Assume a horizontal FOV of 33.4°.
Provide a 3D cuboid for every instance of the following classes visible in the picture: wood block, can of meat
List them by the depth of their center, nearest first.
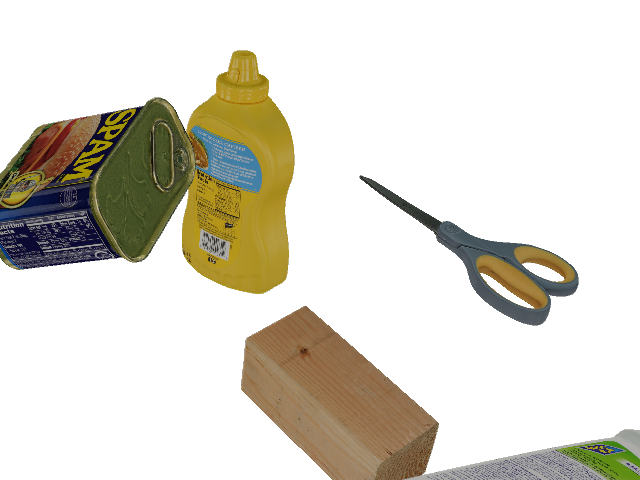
[{"bbox_3d":[-0.131,-0.031,0.603,0.084,0.057,0.102,-7,37,25],"label":"can of meat"},{"bbox_3d":[0.016,0.176,1.137,0.090,0.090,0.206,-27,52,-33],"label":"wood block"}]

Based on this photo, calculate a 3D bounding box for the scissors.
[{"bbox_3d":[0.121,-0.003,0.834,0.096,0.016,0.202,-10,40,-30],"label":"scissors"}]

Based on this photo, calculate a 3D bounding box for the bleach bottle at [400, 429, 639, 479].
[{"bbox_3d":[0.153,0.159,0.622,0.250,0.068,0.103,-8,20,-25],"label":"bleach bottle"}]

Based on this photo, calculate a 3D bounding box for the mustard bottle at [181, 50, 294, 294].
[{"bbox_3d":[-0.066,-0.058,0.853,0.096,0.192,0.058,25,35,32],"label":"mustard bottle"}]
